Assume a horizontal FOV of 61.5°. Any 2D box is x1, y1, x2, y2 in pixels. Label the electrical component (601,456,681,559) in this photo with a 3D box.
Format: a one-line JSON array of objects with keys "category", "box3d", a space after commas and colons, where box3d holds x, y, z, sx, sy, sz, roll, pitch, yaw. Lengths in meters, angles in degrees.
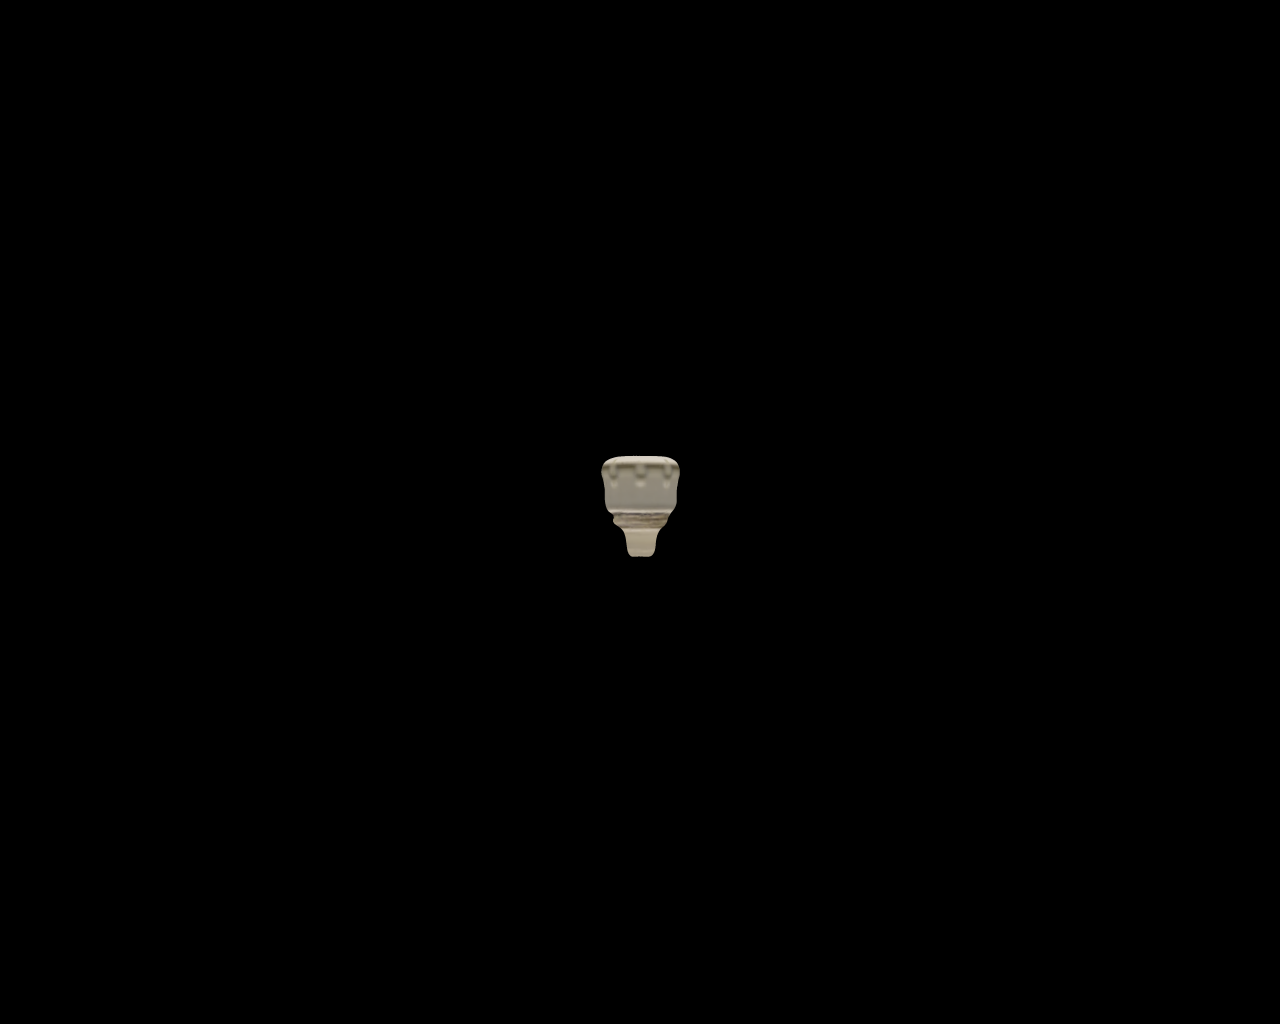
[{"category": "electrical component", "box3d": [0.001, -0.003, 0.650, 0.048, 0.062, 0.048, 0, 0, 0]}]
